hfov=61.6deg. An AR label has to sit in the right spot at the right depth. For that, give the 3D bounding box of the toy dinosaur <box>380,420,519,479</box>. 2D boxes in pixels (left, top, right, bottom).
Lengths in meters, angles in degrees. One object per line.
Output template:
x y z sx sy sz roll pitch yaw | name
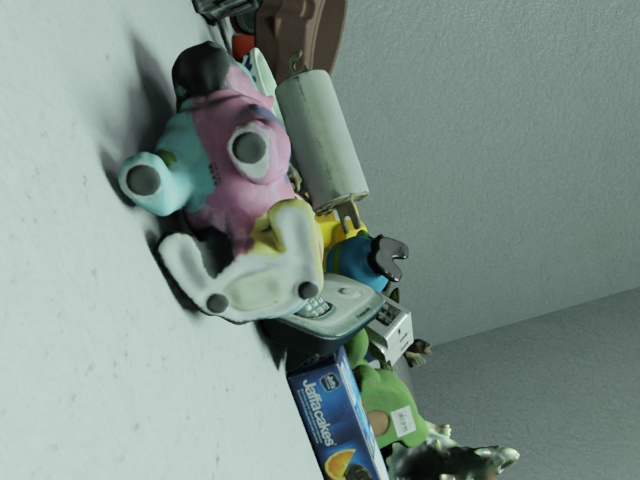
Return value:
0.132 0.328 0.825 0.405 0.192 0.131 -7 -122 64 | toy dinosaur

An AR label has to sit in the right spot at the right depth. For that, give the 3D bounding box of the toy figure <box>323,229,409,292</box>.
0.031 0.039 0.700 0.082 0.180 0.089 -38 95 -38 | toy figure

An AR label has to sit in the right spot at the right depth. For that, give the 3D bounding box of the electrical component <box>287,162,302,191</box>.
-0.062 -0.045 0.511 0.078 0.102 0.045 48 -7 24 | electrical component

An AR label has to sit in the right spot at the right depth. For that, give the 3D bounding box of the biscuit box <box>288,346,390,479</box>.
0.026 0.224 0.615 0.059 0.063 0.202 -66 137 -78 | biscuit box

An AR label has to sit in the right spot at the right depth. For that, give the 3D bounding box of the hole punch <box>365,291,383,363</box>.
0.064 0.149 0.901 0.092 0.116 0.142 -72 144 -64 | hole punch

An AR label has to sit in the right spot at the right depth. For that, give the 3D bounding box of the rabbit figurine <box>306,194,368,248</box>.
-0.002 -0.003 0.879 0.173 0.122 0.162 84 -13 -46 | rabbit figurine

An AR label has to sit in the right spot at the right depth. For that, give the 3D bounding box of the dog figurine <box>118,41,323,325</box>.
-0.068 -0.059 0.442 0.219 0.108 0.191 -99 168 -63 | dog figurine

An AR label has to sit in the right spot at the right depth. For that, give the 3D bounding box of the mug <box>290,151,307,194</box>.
-0.045 -0.088 0.780 0.107 0.081 0.109 -118 -176 -81 | mug

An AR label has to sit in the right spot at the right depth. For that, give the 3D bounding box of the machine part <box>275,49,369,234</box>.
0.001 -0.124 0.689 0.079 0.079 0.243 13 58 -81 | machine part

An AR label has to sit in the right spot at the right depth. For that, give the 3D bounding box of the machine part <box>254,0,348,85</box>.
-0.023 -0.315 0.800 0.201 0.087 0.201 93 16 -52 | machine part

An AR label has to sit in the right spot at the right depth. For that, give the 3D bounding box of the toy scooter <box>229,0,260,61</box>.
-0.102 -0.327 0.863 0.135 0.075 0.183 -91 -177 -55 | toy scooter

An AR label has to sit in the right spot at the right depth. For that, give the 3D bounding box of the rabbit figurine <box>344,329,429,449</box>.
0.043 0.203 0.733 0.159 0.121 0.170 63 -9 -13 | rabbit figurine

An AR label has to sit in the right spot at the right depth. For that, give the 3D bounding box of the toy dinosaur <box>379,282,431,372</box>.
0.111 0.137 1.113 0.472 0.105 0.198 -158 -122 -72 | toy dinosaur

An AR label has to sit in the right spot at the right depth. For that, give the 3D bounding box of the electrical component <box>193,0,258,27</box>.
-0.113 -0.343 0.732 0.075 0.119 0.047 -60 131 -84 | electrical component

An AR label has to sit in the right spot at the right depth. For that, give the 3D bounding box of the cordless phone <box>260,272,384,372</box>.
-0.025 0.033 0.586 0.184 0.089 0.146 58 31 5 | cordless phone
